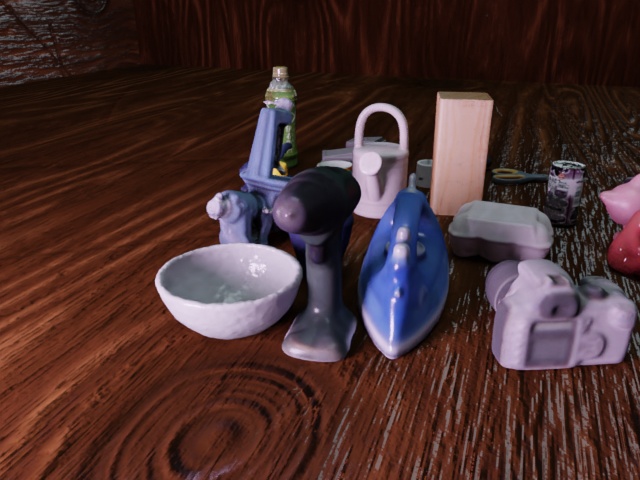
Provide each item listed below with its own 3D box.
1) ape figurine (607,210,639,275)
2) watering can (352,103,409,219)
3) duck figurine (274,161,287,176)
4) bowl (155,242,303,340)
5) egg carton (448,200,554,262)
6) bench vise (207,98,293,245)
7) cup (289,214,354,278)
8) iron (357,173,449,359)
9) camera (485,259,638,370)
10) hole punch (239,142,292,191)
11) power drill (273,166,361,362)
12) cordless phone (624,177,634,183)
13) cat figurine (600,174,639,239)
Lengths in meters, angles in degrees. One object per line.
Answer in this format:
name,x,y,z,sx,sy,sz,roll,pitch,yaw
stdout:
ape figurine,0.453,0.002,0.809,0.075,0.092,0.078,15,27,31
watering can,0.108,-0.141,1.011,0.101,0.194,0.172,-2,23,-5
duck figurine,-0.077,-0.105,1.062,0.104,0.086,0.077,2,23,4
bowl,-0.102,0.067,0.671,0.167,0.075,0.167,0,23,0
egg carton,0.273,-0.011,0.866,0.150,0.069,0.107,9,25,19
bench vise,-0.078,-0.097,0.871,0.121,0.220,0.208,8,24,17
cup,0.007,0.003,0.798,0.091,0.095,0.118,16,28,33
iron,0.105,0.017,0.707,0.118,0.141,0.258,4,23,10
camera,0.254,0.066,0.644,0.143,0.101,0.136,-2,23,-5
hole punch,-0.109,-0.150,1.161,0.101,0.091,0.109,4,23,9
power drill,0.000,0.019,0.616,0.075,0.208,0.230,5,24,11
cordless phone,0.593,-0.110,0.954,0.147,0.185,0.094,16,28,32
cat figurine,0.494,-0.041,0.876,0.127,0.118,0.067,12,26,26
